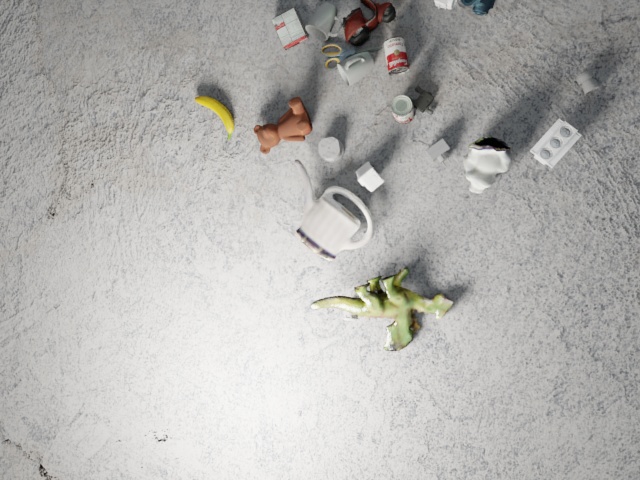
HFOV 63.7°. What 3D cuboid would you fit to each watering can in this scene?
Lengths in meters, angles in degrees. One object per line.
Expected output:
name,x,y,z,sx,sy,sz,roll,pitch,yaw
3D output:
watering can,0.005,-0.082,1.631,0.350,0.104,0.223,39,98,12

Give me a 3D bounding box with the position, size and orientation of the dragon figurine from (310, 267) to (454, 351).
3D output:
dragon figurine,0.199,0.229,1.568,0.409,0.123,0.242,-21,92,7

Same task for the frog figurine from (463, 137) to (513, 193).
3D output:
frog figurine,0.498,-0.221,1.538,0.137,0.125,0.156,0,124,5
